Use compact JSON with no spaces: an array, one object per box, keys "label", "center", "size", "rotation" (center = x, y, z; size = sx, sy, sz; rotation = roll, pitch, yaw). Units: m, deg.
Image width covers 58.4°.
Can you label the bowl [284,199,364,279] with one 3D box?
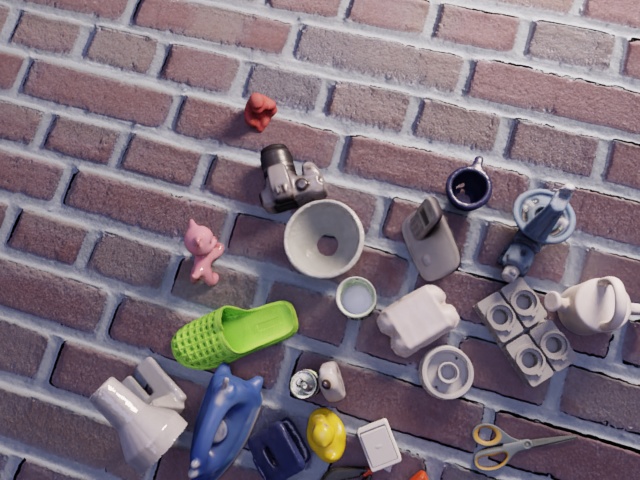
[{"label":"bowl","center":[0.011,0.004,1.197],"size":[0.167,0.075,0.167],"rotation":[-1,78,6]}]

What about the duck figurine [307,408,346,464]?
[{"label":"duck figurine","center":[0.009,0.382,1.112],"size":[0.077,0.086,0.104],"rotation":[-18,77,2]}]

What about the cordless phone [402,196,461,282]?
[{"label":"cordless phone","center":[0.222,-0.004,1.119],"size":[0.094,0.185,0.147],"rotation":[-24,76,1]}]

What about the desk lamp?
[{"label":"desk lamp","center":[-0.338,0.331,1.095],"size":[0.203,0.213,0.118],"rotation":[44,86,13]}]

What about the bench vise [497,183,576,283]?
[{"label":"bench vise","center":[0.422,-0.015,1.081],"size":[0.121,0.220,0.207],"rotation":[13,80,9]}]

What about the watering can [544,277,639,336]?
[{"label":"watering can","center":[0.507,0.123,1.056],"size":[0.173,0.194,0.101],"rotation":[-18,77,2]}]

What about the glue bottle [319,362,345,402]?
[{"label":"glue bottle","center":[0.018,0.271,1.089],"size":[0.037,0.173,0.078],"rotation":[-15,77,3]}]

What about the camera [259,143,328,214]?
[{"label":"camera","center":[-0.069,-0.142,1.223],"size":[0.143,0.101,0.137],"rotation":[-17,77,3]}]

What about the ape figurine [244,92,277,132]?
[{"label":"ape figurine","center":[-0.136,-0.294,1.267],"size":[0.078,0.092,0.076],"rotation":[-16,77,3]}]

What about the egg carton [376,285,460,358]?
[{"label":"egg carton","center":[0.195,0.159,1.147],"size":[0.150,0.069,0.107],"rotation":[-32,77,-1]}]

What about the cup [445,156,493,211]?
[{"label":"cup","center":[0.305,-0.108,1.178],"size":[0.091,0.095,0.118],"rotation":[19,81,10]}]

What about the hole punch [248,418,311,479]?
[{"label":"hole punch","center":[-0.082,0.416,1.112],"size":[0.101,0.091,0.108],"rotation":[-33,76,-1]}]

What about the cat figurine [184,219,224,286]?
[{"label":"cat figurine","center":[-0.251,0.026,1.199],"size":[0.067,0.118,0.128],"rotation":[5,79,8]}]

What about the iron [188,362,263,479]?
[{"label":"iron","center":[-0.205,0.375,1.108],"size":[0.118,0.141,0.258],"rotation":[19,81,10]}]
